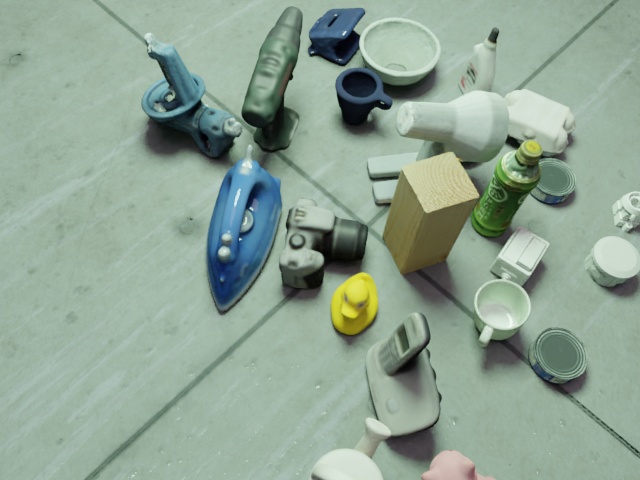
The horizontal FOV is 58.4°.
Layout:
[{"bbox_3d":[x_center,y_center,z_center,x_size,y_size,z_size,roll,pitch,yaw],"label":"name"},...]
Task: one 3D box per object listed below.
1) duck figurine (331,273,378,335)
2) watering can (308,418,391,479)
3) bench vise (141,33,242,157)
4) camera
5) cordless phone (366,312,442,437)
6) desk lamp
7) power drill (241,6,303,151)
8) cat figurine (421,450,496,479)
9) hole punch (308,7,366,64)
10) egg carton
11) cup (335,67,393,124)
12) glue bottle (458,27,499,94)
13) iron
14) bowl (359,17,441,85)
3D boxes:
[{"bbox_3d":[0.059,0.093,0.922,0.077,0.086,0.105,22,62,9],"label":"duck figurine"},{"bbox_3d":[0.034,0.315,0.737,0.101,0.194,0.173,9,61,2],"label":"watering can"},{"bbox_3d":[-0.229,-0.264,1.023,0.207,0.220,0.121,12,61,4],"label":"bench vise"},{"bbox_3d":[0.009,0.003,0.959,0.136,0.101,0.143,9,61,2],"label":"camera"},{"bbox_3d":[0.127,0.191,0.815,0.094,0.185,0.147,-11,62,-9],"label":"cordless phone"},{"bbox_3d":[0.199,-0.163,0.996,0.203,0.213,0.118,-7,62,-7],"label":"desk lamp"},{"bbox_3d":[-0.080,-0.275,1.044,0.075,0.208,0.230,14,62,5],"label":"power drill"},{"bbox_3d":[0.200,0.331,0.782,0.127,0.118,0.067,20,62,8],"label":"cat figurine"},{"bbox_3d":[0.033,-0.443,1.209,0.101,0.091,0.109,26,63,11],"label":"hole punch"},{"bbox_3d":[0.420,-0.230,1.128,0.150,0.069,0.107,27,63,11],"label":"egg carton"},{"bbox_3d":[0.084,-0.266,1.113,0.117,0.095,0.092,28,64,12],"label":"cup"},{"bbox_3d":[0.320,-0.349,1.127,0.037,0.173,0.078,-20,64,-13],"label":"glue bottle"},{"bbox_3d":[-0.135,-0.024,0.942,0.118,0.141,0.258,9,61,2],"label":"iron"},{"bbox_3d":[0.161,-0.378,1.190,0.167,0.075,0.167,1,61,-2],"label":"bowl"}]
